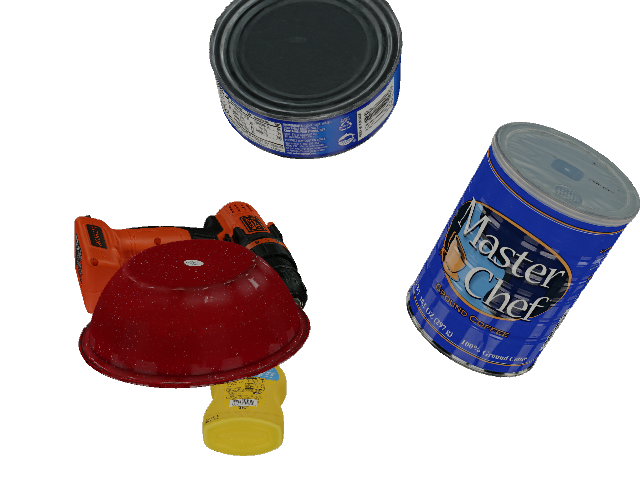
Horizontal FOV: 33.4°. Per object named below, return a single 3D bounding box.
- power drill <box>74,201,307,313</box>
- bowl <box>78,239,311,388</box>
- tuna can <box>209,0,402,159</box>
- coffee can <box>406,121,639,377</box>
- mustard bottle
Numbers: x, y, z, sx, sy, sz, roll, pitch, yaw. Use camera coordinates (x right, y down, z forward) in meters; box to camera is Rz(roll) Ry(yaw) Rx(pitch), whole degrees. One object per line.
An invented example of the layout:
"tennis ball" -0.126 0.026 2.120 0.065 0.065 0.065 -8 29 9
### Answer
"power drill" -0.118 0.022 0.946 0.187 0.057 0.185 -2 24 -20
"bowl" -0.088 0.040 0.739 0.162 0.055 0.162 -1 21 0
"tuna can" -0.006 -0.079 0.485 0.086 0.086 0.034 0 -31 4
"coffee can" 0.132 0.007 0.716 0.102 0.140 0.103 18 33 -12
"mustard bottle" -0.091 0.191 1.338 0.096 0.058 0.191 -2 25 2
